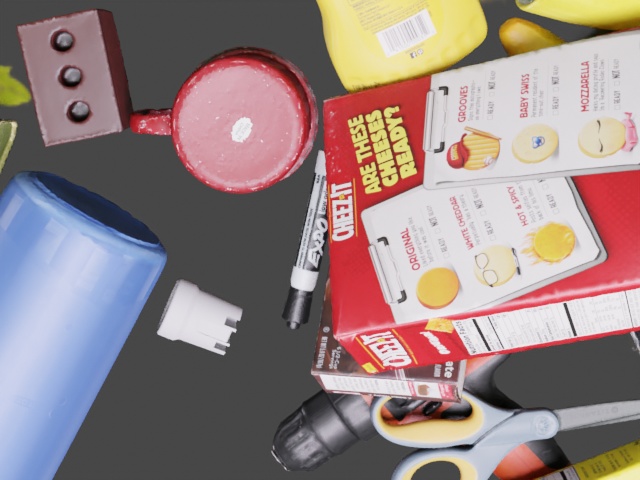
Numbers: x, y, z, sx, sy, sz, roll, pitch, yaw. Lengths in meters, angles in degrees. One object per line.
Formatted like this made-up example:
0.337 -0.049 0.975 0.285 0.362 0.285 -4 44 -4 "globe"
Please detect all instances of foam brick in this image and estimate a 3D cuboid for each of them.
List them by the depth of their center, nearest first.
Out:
-0.152 -0.103 0.673 0.053 0.051 0.078 -11 99 2 "foam brick"

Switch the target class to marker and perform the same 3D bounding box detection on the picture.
-0.005 0.001 0.705 0.020 0.020 0.121 13 99 -2 "marker"

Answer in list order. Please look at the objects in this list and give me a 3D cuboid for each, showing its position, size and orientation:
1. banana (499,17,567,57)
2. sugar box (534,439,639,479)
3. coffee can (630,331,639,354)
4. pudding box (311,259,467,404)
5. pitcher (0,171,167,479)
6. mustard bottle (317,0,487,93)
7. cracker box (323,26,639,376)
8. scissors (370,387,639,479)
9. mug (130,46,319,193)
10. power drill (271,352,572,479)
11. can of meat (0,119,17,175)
0.205 -0.093 0.671 0.198 0.037 0.070 10 121 3 "banana"
0.153 0.194 0.663 0.176 0.048 0.093 -24 96 3 "sugar box"
0.267 0.026 0.663 0.140 0.103 0.103 -17 99 4 "coffee can"
0.049 0.042 0.665 0.090 0.039 0.113 2 63 16 "pudding box"
-0.207 0.079 0.663 0.145 0.149 0.243 32 95 4 "pitcher"
0.023 -0.179 0.616 0.096 0.058 0.191 -24 126 8 "mustard bottle"
0.115 -0.022 0.608 0.214 0.072 0.164 -12 58 16 "cracker box"
0.129 0.133 0.672 0.201 0.016 0.096 7 96 -1 "scissors"
-0.060 -0.074 0.661 0.117 0.081 0.093 3 100 0 "mug"
0.086 0.145 0.709 0.184 0.057 0.187 -37 97 6 "power drill"
-0.255 -0.047 0.682 0.084 0.057 0.102 24 99 -2 "can of meat"
